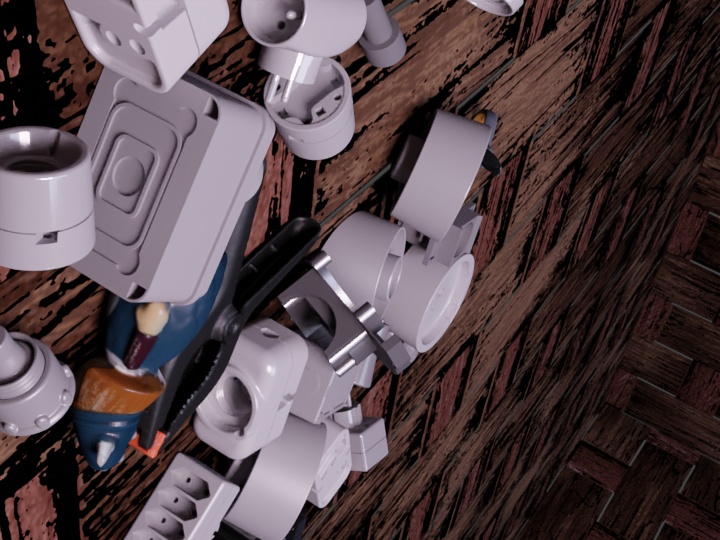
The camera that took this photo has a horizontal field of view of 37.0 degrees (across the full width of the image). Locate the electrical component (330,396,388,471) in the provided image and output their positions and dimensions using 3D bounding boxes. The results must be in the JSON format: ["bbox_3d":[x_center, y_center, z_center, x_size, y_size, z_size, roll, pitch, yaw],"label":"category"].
[{"bbox_3d":[-0.016,0.151,1.051,0.047,0.066,0.076,-26,111,-58],"label":"electrical component"}]

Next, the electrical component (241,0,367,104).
[{"bbox_3d":[-0.038,-0.136,0.640,0.077,0.044,0.079,-19,133,-62],"label":"electrical component"}]

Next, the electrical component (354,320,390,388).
[{"bbox_3d":[0.001,0.073,1.017,0.065,0.044,0.044,-68,160,1],"label":"electrical component"}]

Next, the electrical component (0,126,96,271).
[{"bbox_3d":[-0.149,-0.034,0.491,0.055,0.055,0.047,-37,145,-49],"label":"electrical component"}]

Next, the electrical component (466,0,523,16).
[{"bbox_3d":[0.111,-0.239,0.854,0.057,0.058,0.078,-64,160,-2],"label":"electrical component"}]

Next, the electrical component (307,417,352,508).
[{"bbox_3d":[-0.048,0.170,0.993,0.053,0.059,0.095,-51,157,-28],"label":"electrical component"}]

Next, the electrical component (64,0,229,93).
[{"bbox_3d":[-0.097,-0.136,0.484,0.059,0.054,0.095,-54,159,-22],"label":"electrical component"}]

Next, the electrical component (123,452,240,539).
[{"bbox_3d":[-0.133,0.193,0.835,0.083,0.047,0.075,-59,160,-9],"label":"electrical component"}]

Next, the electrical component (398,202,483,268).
[{"bbox_3d":[0.073,-0.040,1.010,0.081,0.064,0.042,-32,144,-55],"label":"electrical component"}]

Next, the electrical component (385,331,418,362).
[{"bbox_3d":[0.040,0.081,1.116,0.043,0.043,0.062,-55,160,-19],"label":"electrical component"}]

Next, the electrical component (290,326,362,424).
[{"bbox_3d":[-0.037,0.083,0.913,0.061,0.061,0.096,-69,166,10],"label":"electrical component"}]

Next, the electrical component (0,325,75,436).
[{"bbox_3d":[-0.177,0.052,0.549,0.048,0.048,0.062,-52,152,-26],"label":"electrical component"}]

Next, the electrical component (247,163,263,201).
[{"bbox_3d":[-0.083,-0.065,0.623,0.045,0.045,0.055,-58,160,-10],"label":"electrical component"}]

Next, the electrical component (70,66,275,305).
[{"bbox_3d":[-0.103,-0.046,0.553,0.057,0.078,0.113,2,114,-65],"label":"electrical component"}]

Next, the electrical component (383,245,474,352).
[{"bbox_3d":[0.059,0.020,1.058,0.108,0.060,0.108,-50,157,-30],"label":"electrical component"}]

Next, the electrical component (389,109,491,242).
[{"bbox_3d":[0.061,-0.085,0.911,0.108,0.060,0.108,-156,-90,-87],"label":"electrical component"}]

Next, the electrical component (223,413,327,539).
[{"bbox_3d":[-0.078,0.164,0.885,0.108,0.060,0.108,-62,-170,19],"label":"electrical component"}]

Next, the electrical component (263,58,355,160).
[{"bbox_3d":[-0.031,-0.103,0.691,0.055,0.055,0.047,-57,163,-14],"label":"electrical component"}]

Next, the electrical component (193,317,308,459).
[{"bbox_3d":[-0.085,0.090,0.806,0.059,0.054,0.095,-24,138,-60],"label":"electrical component"}]

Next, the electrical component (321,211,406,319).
[{"bbox_3d":[0.000,0.000,0.919,0.099,0.064,0.099,17,90,-79],"label":"electrical component"}]
